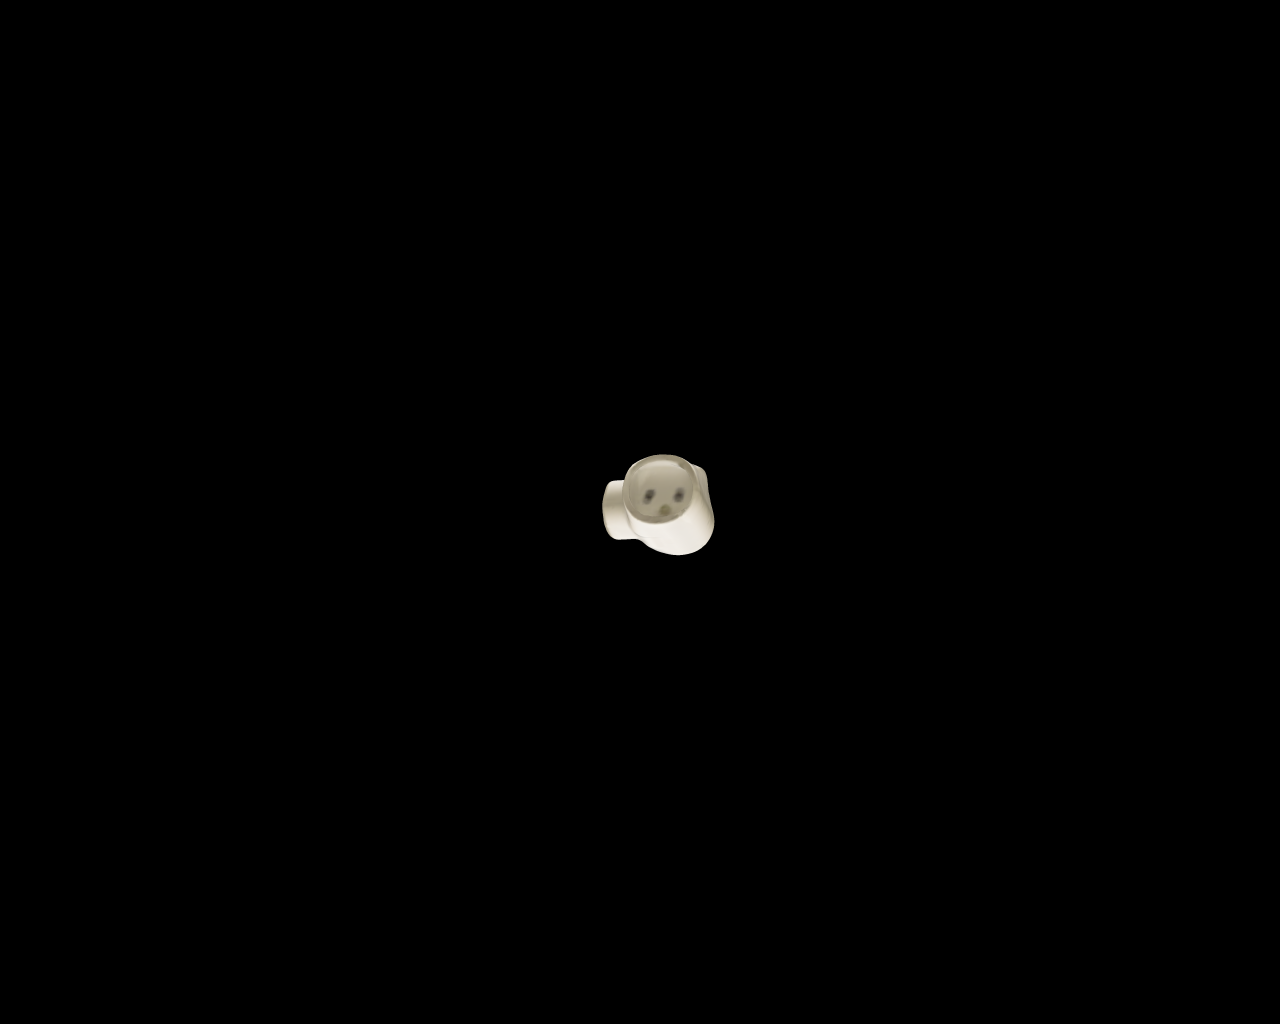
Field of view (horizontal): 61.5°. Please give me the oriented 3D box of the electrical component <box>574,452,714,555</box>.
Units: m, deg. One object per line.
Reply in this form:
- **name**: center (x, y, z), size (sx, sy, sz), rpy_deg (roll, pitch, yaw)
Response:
- **electrical component**: center (0.001, -0.003, 0.650), size (0.079, 0.043, 0.077), rpy_deg (-3, -16, 11)
